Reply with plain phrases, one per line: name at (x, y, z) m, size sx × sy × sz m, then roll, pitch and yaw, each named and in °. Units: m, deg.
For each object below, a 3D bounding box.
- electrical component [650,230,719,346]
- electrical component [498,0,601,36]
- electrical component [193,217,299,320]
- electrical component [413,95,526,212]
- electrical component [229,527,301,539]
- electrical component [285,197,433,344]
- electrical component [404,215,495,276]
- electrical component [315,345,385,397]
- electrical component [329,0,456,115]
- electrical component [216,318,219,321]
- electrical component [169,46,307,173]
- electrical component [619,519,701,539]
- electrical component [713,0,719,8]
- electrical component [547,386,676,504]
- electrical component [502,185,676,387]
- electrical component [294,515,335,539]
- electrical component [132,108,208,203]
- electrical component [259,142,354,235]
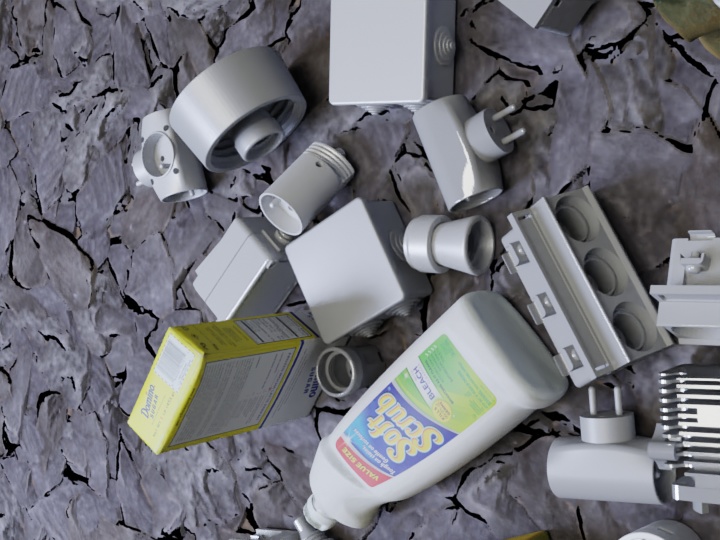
electrical component at (0.252, 0.012, 0.660) m, size 0.121 × 0.079 × 0.063 m, roll 0°, pitch 71°, yaw 36°
electrical component at (0.108, -0.243, 0.751) m, size 0.150 × 0.062 × 0.089 m, roll 46°, pitch 118°, yaw 25°
electrical component at (-0.089, -0.006, 0.912) m, size 0.061 × 0.062 × 0.096 m, roll 49°, pitch 119°, yaw 23°
electrical component at (0.086, -0.093, 0.789) m, size 0.079 × 0.043 × 0.077 m, roll -28°, pitch 77°, yaw 34°
electrical component at (-0.074, 0.273, 0.928) m, size 0.056 × 0.050 × 0.089 m, roll -6°, pitch 90°, yaw 36°
electrical component at (0.000, 0.000, 0.855) m, size 0.100 × 0.048 × 0.099 m, roll -32°, pitch 75°, yaw 33°
electrical component at (0.067, -0.019, 0.807) m, size 0.055 × 0.045 × 0.045 m, roll 3°, pitch 95°, yaw 37°
electrical component at (-0.007, 0.079, 0.867) m, size 0.040 × 0.046 × 0.040 m, roll 3°, pitch 95°, yaw 36°
electrical component at (0.026, -0.170, 0.825) m, size 0.100 × 0.048 × 0.099 m, roll 5°, pitch 96°, yaw 36°
electrical component at (-0.110, 0.063, 0.947) m, size 0.040 × 0.040 × 0.046 m, roll -36°, pitch 67°, yaw 32°
electrical component at (-0.094, -0.124, 0.883) m, size 0.108 × 0.108 × 0.060 m, roll -43°, pitch 75°, yaw 30°
electrical component at (0.201, 0.197, 0.722) m, size 0.055 × 0.047 × 0.055 m, roll 3°, pitch 95°, yaw 36°
electrical component at (0.208, -0.195, 0.581) m, size 0.078 × 0.057 × 0.113 m, roll -39°, pitch 57°, yaw 27°
electrical component at (0.172, 0.119, 0.741) m, size 0.077 × 0.043 × 0.079 m, roll -5°, pitch 90°, yaw 36°
electrical component at (0.151, 0.013, 0.735) m, size 0.063 × 0.079 × 0.121 m, roll -45°, pitch 66°, yaw 53°
electrical component at (-0.036, 0.236, 0.907) m, size 0.035 × 0.035 × 0.061 m, roll -48°, pitch 63°, yaw 28°
electrical component at (-0.181, -0.099, 0.985) m, size 0.079 × 0.044 × 0.077 m, roll -18°, pitch 83°, yaw 36°
electrical component at (-0.039, -0.070, 0.869) m, size 0.043 × 0.081 × 0.043 m, roll 30°, pitch 150°, yaw 20°
